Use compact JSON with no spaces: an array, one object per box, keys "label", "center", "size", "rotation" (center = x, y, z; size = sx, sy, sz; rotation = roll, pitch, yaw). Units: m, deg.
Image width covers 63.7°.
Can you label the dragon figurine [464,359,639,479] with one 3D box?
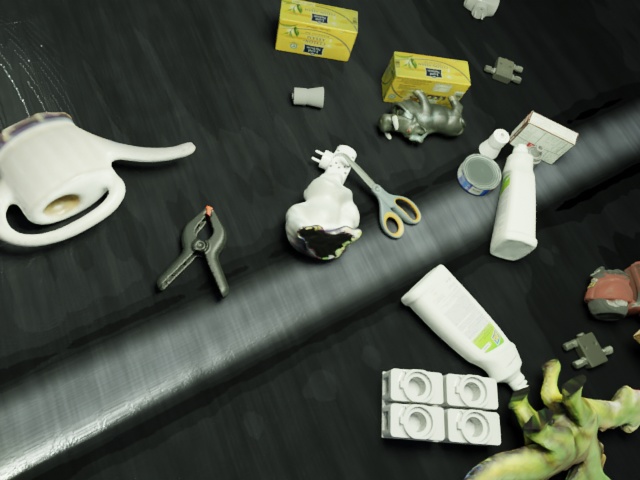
[{"label":"dragon figurine","center":[0.398,0.355,0.831],"size":[0.415,0.242,0.121],"rotation":[-35,6,-22]}]

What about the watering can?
[{"label":"watering can","center":[-0.415,-0.134,0.899],"size":[0.352,0.226,0.102],"rotation":[-37,-13,-22]}]

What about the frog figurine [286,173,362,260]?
[{"label":"frog figurine","center":[0.003,-0.048,0.954],"size":[0.137,0.163,0.120],"rotation":[-8,-44,-1]}]
